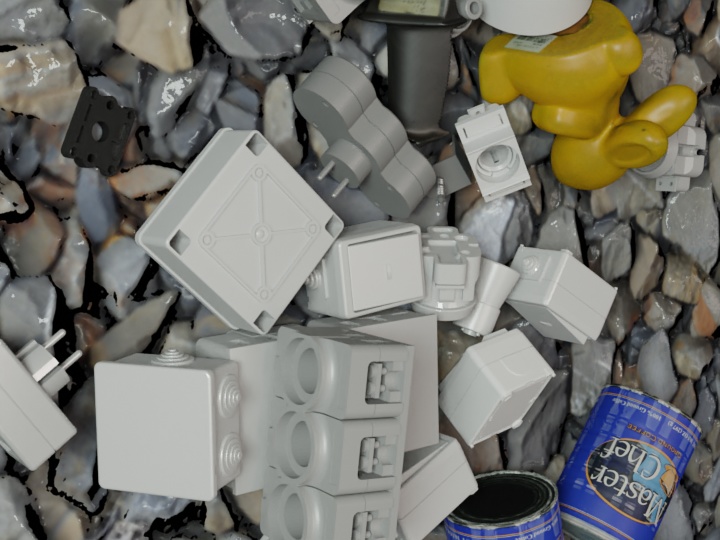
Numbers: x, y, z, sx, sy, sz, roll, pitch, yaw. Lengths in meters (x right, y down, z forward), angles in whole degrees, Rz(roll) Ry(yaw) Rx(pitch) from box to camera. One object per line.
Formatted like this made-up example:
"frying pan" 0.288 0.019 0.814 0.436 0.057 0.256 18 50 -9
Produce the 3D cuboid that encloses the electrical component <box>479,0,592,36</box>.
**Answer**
"electrical component" 0.139 -0.250 0.869 0.108 0.108 0.060 -45 158 -23

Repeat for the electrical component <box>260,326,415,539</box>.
"electrical component" -0.021 0.119 0.741 0.062 0.089 0.150 3 94 -37

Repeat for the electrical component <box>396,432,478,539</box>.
"electrical component" 0.038 0.177 0.886 0.096 0.062 0.061 -37 116 -27

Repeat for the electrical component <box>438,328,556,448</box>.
"electrical component" 0.110 0.102 0.920 0.062 0.061 0.096 -17 148 -34

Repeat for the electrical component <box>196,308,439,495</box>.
"electrical component" -0.031 0.093 0.826 0.186 0.060 0.105 -7 100 -35

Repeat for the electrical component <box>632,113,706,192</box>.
"electrical component" 0.294 -0.116 1.039 0.057 0.058 0.078 1 96 -39

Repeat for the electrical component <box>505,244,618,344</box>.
"electrical component" 0.172 0.021 0.964 0.096 0.062 0.061 33 77 -34

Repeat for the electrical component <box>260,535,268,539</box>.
"electrical component" -0.009 0.259 0.845 0.061 0.089 0.150 -50 121 -21

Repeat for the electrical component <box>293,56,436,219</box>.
"electrical component" -0.005 -0.088 0.827 0.073 0.052 0.138 -51 121 -20

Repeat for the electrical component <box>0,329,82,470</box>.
"electrical component" -0.215 0.071 0.697 0.076 0.047 0.083 -44 119 -24

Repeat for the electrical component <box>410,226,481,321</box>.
"electrical component" 0.069 0.005 0.884 0.058 0.078 0.057 1 115 -3

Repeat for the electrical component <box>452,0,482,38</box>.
"electrical component" 0.071 -0.207 0.861 0.043 0.062 0.043 -6 99 -36

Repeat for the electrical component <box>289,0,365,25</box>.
"electrical component" 0.008 -0.280 0.784 0.186 0.060 0.105 -45 120 -9

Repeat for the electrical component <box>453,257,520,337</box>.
"electrical component" 0.107 0.026 0.931 0.044 0.044 0.065 24 87 -36

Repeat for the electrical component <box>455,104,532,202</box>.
"electrical component" 0.109 -0.102 0.895 0.042 0.063 0.081 -20 126 9

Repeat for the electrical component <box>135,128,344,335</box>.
"electrical component" -0.085 -0.028 0.773 0.108 0.056 0.108 46 69 -31

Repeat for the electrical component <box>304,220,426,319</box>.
"electrical component" 0.000 0.000 0.836 0.096 0.061 0.061 -13 103 -34

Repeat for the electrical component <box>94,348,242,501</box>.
"electrical component" -0.129 0.104 0.734 0.048 0.100 0.099 -20 111 -69
